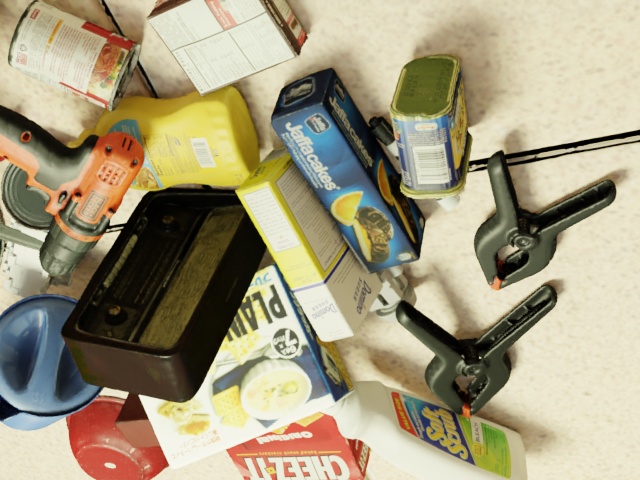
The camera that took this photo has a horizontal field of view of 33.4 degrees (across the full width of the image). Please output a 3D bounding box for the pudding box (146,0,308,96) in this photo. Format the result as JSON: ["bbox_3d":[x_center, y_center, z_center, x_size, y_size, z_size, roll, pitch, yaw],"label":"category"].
[{"bbox_3d":[-0.081,-0.186,0.936,0.114,0.039,0.090,-15,127,30],"label":"pudding box"}]

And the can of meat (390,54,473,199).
[{"bbox_3d":[0.096,-0.099,0.920,0.057,0.102,0.084,-1,130,16],"label":"can of meat"}]

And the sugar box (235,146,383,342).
[{"bbox_3d":[-0.007,0.001,1.025,0.048,0.093,0.176,-14,113,31],"label":"sugar box"}]

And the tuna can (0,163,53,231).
[{"bbox_3d":[-0.279,-0.051,1.090,0.086,0.086,0.034,18,178,0],"label":"tuna can"}]

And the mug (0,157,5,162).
[{"bbox_3d":[-0.360,-0.101,1.068,0.117,0.081,0.093,4,133,13],"label":"mug"}]

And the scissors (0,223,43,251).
[{"bbox_3d":[-0.370,-0.042,1.113,0.202,0.096,0.016,5,169,7],"label":"scissors"}]

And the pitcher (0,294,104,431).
[{"bbox_3d":[-0.316,0.145,1.227,0.149,0.145,0.243,-4,166,-22],"label":"pitcher"}]

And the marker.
[{"bbox_3d":[0.088,-0.073,1.004,0.020,0.020,0.121,-29,119,36],"label":"marker"}]

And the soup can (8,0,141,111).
[{"bbox_3d":[-0.223,-0.168,0.974,0.102,0.068,0.069,23,134,-5],"label":"soup can"}]

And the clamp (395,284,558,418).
[{"bbox_3d":[0.170,0.120,1.138,0.164,0.036,0.210,-10,138,3],"label":"clamp"}]

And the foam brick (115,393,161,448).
[{"bbox_3d":[-0.208,0.211,1.319,0.053,0.078,0.051,-7,128,23],"label":"foam brick"}]

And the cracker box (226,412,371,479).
[{"bbox_3d":[-0.047,0.203,1.266,0.164,0.072,0.213,-6,130,21],"label":"cracker box"}]

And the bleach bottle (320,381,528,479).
[{"bbox_3d":[0.112,0.225,1.196,0.250,0.102,0.068,23,132,-19],"label":"bleach bottle"}]

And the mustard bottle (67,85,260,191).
[{"bbox_3d":[-0.159,-0.093,1.031,0.192,0.058,0.096,-4,128,20],"label":"mustard bottle"}]

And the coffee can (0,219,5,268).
[{"bbox_3d":[-0.434,0.005,1.171,0.140,0.102,0.103,11,134,10],"label":"coffee can"}]

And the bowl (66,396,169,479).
[{"bbox_3d":[-0.270,0.280,1.418,0.162,0.055,0.162,8,134,9],"label":"bowl"}]

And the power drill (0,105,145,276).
[{"bbox_3d":[-0.280,-0.059,1.004,0.187,0.057,0.185,26,125,-19],"label":"power drill"}]

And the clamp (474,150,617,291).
[{"bbox_3d":[0.186,-0.017,1.013,0.120,0.039,0.172,25,134,-6],"label":"clamp"}]
